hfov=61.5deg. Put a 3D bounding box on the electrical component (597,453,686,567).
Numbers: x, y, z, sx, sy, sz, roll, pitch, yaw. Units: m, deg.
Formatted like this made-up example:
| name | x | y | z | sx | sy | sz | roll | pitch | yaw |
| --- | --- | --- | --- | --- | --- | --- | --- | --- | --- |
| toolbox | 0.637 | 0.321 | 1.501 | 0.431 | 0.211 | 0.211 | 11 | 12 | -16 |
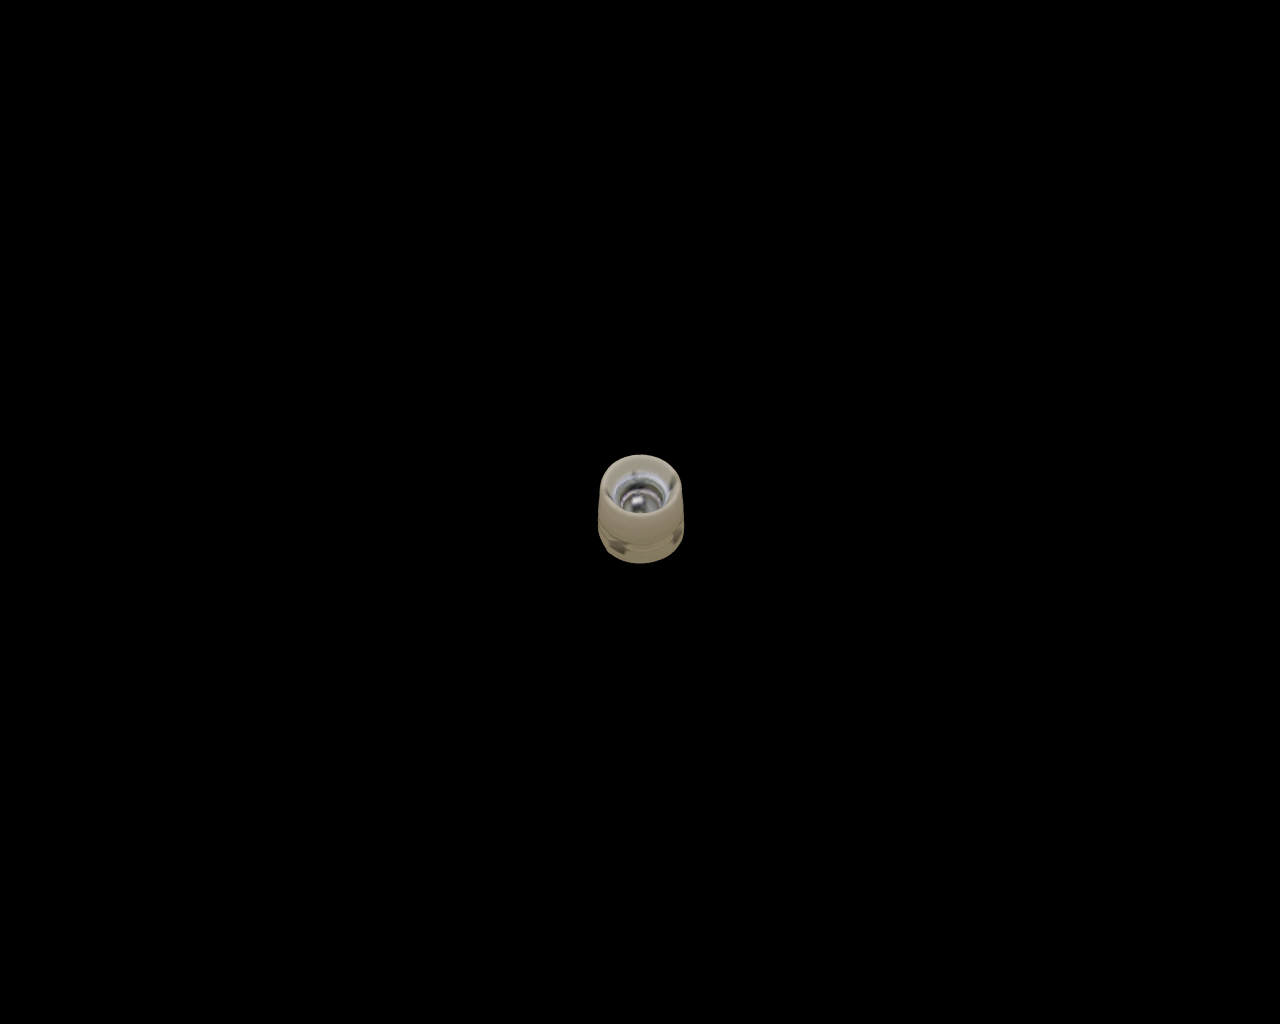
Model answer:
| name | x | y | z | sx | sy | sz | roll | pitch | yaw |
| --- | --- | --- | --- | --- | --- | --- | --- | --- | --- |
| electrical component | 0.001 | -0.003 | 0.650 | 0.055 | 0.055 | 0.047 | 0 | -37 | 0 |
